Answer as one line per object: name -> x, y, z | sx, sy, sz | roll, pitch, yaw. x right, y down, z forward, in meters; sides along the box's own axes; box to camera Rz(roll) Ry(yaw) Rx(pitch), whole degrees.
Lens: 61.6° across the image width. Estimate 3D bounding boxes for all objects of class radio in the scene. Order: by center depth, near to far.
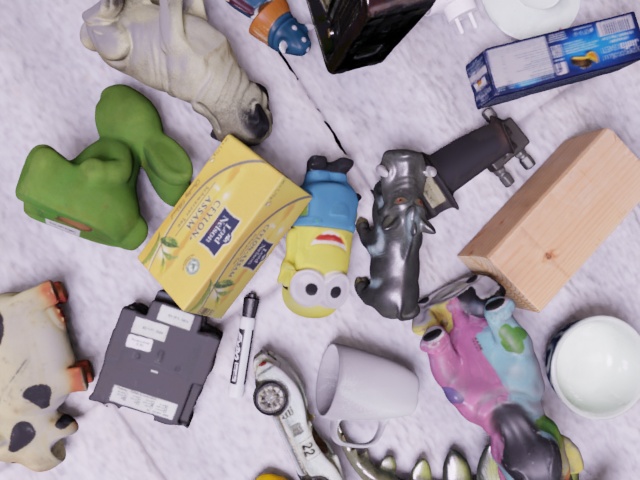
radio -> 0.039, -0.260, 0.546 | 0.073, 0.229, 0.131 | -16, 95, -6

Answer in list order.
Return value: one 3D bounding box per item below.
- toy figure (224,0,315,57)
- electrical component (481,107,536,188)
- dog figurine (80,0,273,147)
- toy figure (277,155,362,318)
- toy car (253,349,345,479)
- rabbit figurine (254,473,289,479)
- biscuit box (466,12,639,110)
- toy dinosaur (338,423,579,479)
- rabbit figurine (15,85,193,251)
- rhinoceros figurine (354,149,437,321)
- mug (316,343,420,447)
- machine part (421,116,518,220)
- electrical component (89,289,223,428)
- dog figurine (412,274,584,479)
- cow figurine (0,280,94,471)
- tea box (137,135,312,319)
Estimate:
toy figure -> -0.068, -0.271, 0.618 | 0.064, 0.058, 0.154 | -40, 99, 0
electrical component -> 0.222, -0.116, 0.667 | 0.063, 0.021, 0.094 | -39, 94, -5
dog figurine -> -0.156, -0.177, 0.594 | 0.172, 0.121, 0.190 | -9, 113, 28
toy figure -> 0.003, -0.001, 0.611 | 0.082, 0.089, 0.180 | 3, 80, 7
toy car -> -0.023, 0.215, 0.605 | 0.056, 0.073, 0.201 | -25, 92, -4
rabbit figurine -> -0.014, 0.357, 0.579 | 0.173, 0.162, 0.122 | 44, 72, -22
biscuit box -> 0.287, -0.218, 0.656 | 0.203, 0.063, 0.059 | -16, 90, -7
toy dinosaur -> 0.230, 0.336, 0.625 | 0.472, 0.105, 0.198 | 16, 80, -4
rabbit figurine -> -0.214, -0.086, 0.571 | 0.159, 0.121, 0.170 | 21, 72, -10
rhinoceros figurine -> 0.083, -0.006, 0.605 | 0.073, 0.112, 0.190 | 3, 97, -5
mug -> 0.056, 0.178, 0.609 | 0.107, 0.081, 0.109 | 11, 66, -13
machine part -> 0.167, -0.089, 0.642 | 0.139, 0.039, 0.084 | -37, 85, 13
electrical component -> -0.174, 0.126, 0.598 | 0.115, 0.058, 0.134 | 22, 86, -8
dog figurine -> 0.194, 0.163, 0.583 | 0.108, 0.191, 0.219 | -27, 97, 9
cow figurine -> -0.312, 0.150, 0.568 | 0.127, 0.085, 0.194 | -16, 93, -12
tea box -> -0.102, -0.013, 0.573 | 0.098, 0.068, 0.169 | 38, 92, 31
